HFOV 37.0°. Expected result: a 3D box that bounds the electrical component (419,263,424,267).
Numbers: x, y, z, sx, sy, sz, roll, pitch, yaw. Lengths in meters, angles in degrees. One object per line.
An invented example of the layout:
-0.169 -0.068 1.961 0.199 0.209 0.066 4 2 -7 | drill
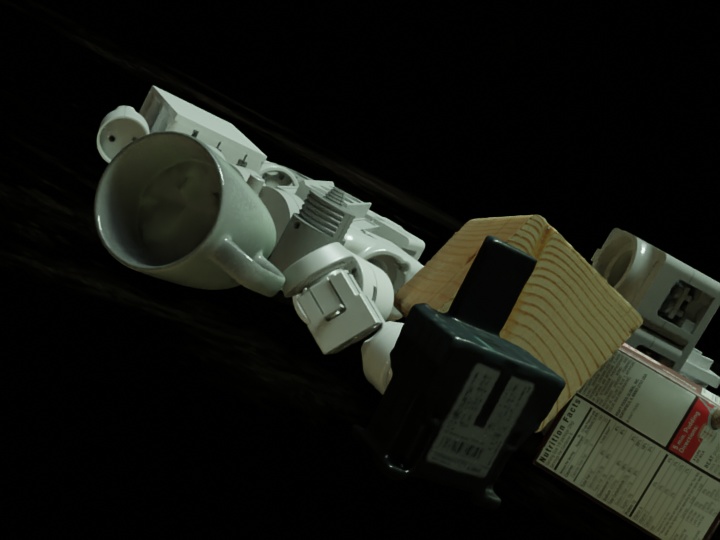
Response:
0.023 0.000 0.956 0.043 0.043 0.081 19 12 -48 | electrical component

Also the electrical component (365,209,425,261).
0.012 -0.028 1.066 0.089 0.050 0.056 31 9 21 | electrical component

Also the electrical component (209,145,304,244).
-0.112 -0.060 0.852 0.138 0.052 0.074 31 9 21 | electrical component

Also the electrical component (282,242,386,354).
-0.017 0.017 0.646 0.055 0.048 0.066 59 5 7 | electrical component

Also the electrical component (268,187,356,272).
-0.034 -0.023 0.776 0.043 0.081 0.043 28 8 -4 | electrical component

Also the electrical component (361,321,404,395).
0.030 0.059 0.618 0.043 0.043 0.062 22 11 -34 | electrical component

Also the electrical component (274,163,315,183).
-0.086 -0.090 1.152 0.079 0.043 0.077 34 10 37 | electrical component

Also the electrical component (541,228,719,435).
0.177 0.053 0.760 0.062 0.150 0.089 27 8 -16 | electrical component

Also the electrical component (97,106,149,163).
-0.204 -0.116 0.928 0.043 0.043 0.081 26 9 -17 | electrical component

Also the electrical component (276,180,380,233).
-0.033 -0.042 0.961 0.079 0.063 0.121 29 8 7 | electrical component

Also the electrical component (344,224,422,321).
0.000 0.000 0.844 0.095 0.053 0.059 22 10 -35 | electrical component

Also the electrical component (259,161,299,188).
-0.092 -0.076 1.015 0.055 0.055 0.047 23 6 -34 | electrical component

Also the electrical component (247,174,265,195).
-0.087 -0.040 0.773 0.035 0.061 0.035 28 8 -4 | electrical component

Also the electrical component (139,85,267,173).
-0.155 -0.112 0.993 0.089 0.061 0.150 24 9 -25 | electrical component

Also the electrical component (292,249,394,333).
-0.010 0.016 0.719 0.055 0.055 0.047 33 6 32 | electrical component
